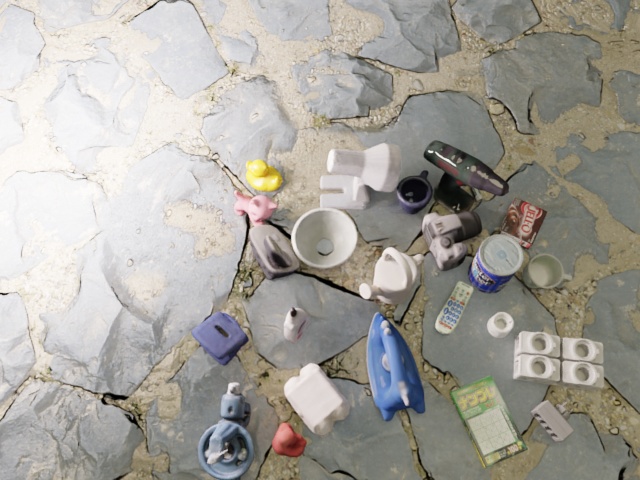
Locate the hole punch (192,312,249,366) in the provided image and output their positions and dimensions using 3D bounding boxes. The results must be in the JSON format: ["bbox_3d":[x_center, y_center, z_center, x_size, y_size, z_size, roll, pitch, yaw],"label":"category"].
[{"bbox_3d":[-0.238,0.229,1.370,0.108,0.091,0.101,38,74,16],"label":"hole punch"}]

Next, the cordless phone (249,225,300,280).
[{"bbox_3d":[-0.121,0.009,1.406,0.094,0.185,0.147,-32,70,-10],"label":"cordless phone"}]

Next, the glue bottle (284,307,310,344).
[{"bbox_3d":[-0.058,0.188,1.336,0.037,0.173,0.078,26,71,13],"label":"glue bottle"}]

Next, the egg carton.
[{"bbox_3d":[-0.008,0.367,1.316,0.107,0.069,0.150,-39,71,-13],"label":"egg carton"}]

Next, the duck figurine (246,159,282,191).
[{"bbox_3d":[-0.153,-0.181,1.540,0.104,0.086,0.077,22,70,11],"label":"duck figurine"}]

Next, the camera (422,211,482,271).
[{"bbox_3d":[0.343,-0.015,1.444,0.137,0.101,0.143,-18,68,-5],"label":"camera"}]

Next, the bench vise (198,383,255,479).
[{"bbox_3d":[-0.210,0.413,1.223,0.121,0.220,0.207,-14,67,-3],"label":"bench vise"}]

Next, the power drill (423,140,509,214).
[{"bbox_3d":[0.357,-0.147,1.440,0.229,0.208,0.076,39,74,17],"label":"power drill"}]

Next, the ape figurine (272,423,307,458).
[{"bbox_3d":[-0.072,0.445,1.273,0.076,0.092,0.077,-14,67,-3],"label":"ape figurine"}]

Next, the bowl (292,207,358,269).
[{"bbox_3d":[0.013,0.005,1.462,0.167,0.075,0.167,-1,67,2],"label":"bowl"}]

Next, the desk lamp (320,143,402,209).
[{"bbox_3d":[0.098,-0.161,1.453,0.203,0.213,0.118,-1,67,2],"label":"desk lamp"}]

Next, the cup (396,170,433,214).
[{"bbox_3d":[0.248,-0.119,1.494,0.091,0.095,0.118,26,71,12],"label":"cup"}]

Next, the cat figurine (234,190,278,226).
[{"bbox_3d":[-0.169,-0.090,1.485,0.127,0.118,0.067,31,72,14],"label":"cat figurine"}]

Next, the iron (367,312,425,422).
[{"bbox_3d":[0.164,0.272,1.309,0.118,0.141,0.258,-13,67,-3],"label":"iron"}]

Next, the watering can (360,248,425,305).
[{"bbox_3d":[0.175,0.085,1.358,0.100,0.194,0.173,32,72,15],"label":"watering can"}]
